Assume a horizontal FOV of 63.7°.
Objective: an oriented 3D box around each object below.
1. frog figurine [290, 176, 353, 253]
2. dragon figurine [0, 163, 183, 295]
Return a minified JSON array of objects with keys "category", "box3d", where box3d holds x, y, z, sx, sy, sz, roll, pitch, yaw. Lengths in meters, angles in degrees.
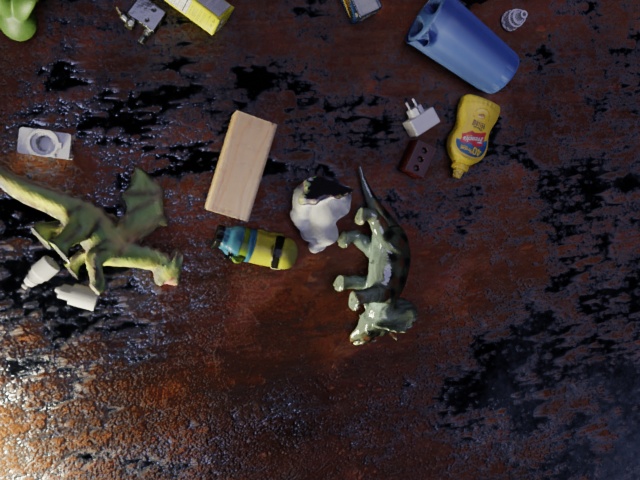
[{"category":"frog figurine","box3d":[0.003,-0.057,1.131,0.139,0.125,0.155,-26,140,-24]},{"category":"dragon figurine","box3d":[-0.428,-0.051,1.026,0.246,0.121,0.406,-41,106,-25]}]
